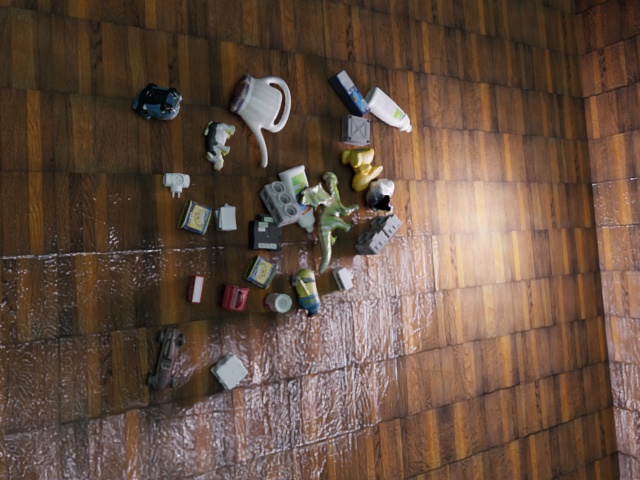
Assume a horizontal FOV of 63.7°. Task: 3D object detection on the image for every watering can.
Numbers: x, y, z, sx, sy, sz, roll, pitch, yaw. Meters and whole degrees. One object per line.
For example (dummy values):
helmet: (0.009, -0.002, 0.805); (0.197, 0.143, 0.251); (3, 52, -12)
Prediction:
watering can: (-0.226, -0.456, 1.875); (0.223, 0.352, 0.103); (23, -17, -26)

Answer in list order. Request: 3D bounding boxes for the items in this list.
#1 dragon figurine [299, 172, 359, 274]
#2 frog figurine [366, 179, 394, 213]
dragon figurine: (0.006, -0.098, 1.947); (0.240, 0.420, 0.121); (41, -39, -21)
frog figurine: (0.249, -0.198, 2.140); (0.122, 0.163, 0.135); (-24, -46, 22)
